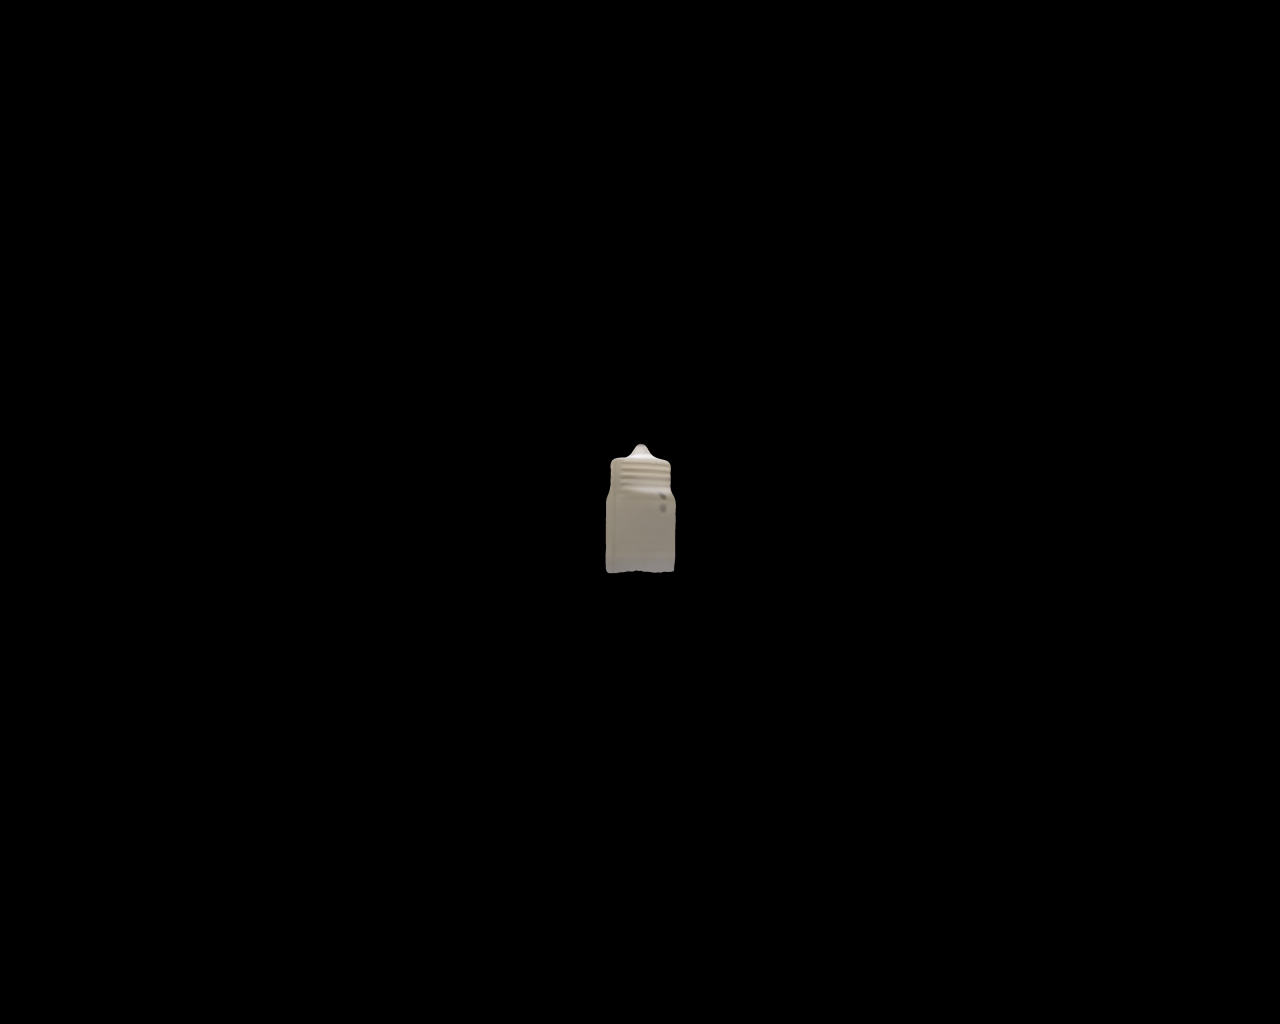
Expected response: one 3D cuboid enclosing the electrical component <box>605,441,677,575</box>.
[{"bbox_3d":[0.001,-0.003,0.650,0.043,0.081,0.043,0,-2,0],"label":"electrical component"}]
